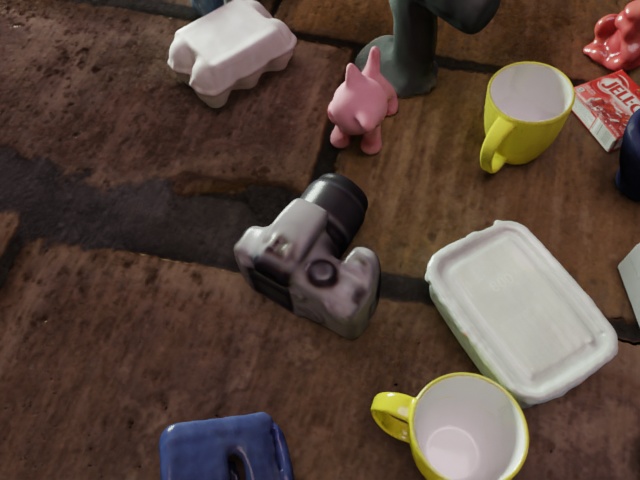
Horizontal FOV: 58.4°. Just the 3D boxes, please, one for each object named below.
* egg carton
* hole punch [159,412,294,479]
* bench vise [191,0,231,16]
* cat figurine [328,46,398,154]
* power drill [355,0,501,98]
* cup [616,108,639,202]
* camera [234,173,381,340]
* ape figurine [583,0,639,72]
[{"bbox_3d":[-0.110,-0.238,0.721,0.150,0.069,0.107,-38,66,-17],"label":"egg carton"},{"bbox_3d":[-0.072,0.196,0.466,0.101,0.091,0.108,-14,61,-5],"label":"hole punch"},{"bbox_3d":[-0.102,-0.390,0.719,0.121,0.220,0.207,20,64,13],"label":"bench vise"},{"bbox_3d":[0.048,-0.159,0.643,0.067,0.118,0.128,14,62,10],"label":"cat figurine"},{"bbox_3d":[0.091,-0.276,0.654,0.229,0.208,0.076,38,69,21],"label":"power drill"},{"bbox_3d":[0.353,-0.095,0.608,0.091,0.095,0.118,1,61,3],"label":"cup"},{"bbox_3d":[0.005,0.002,0.565,0.143,0.101,0.137,27,65,16],"label":"camera"},{"bbox_3d":[0.376,-0.253,0.697,0.076,0.092,0.078,5,61,6],"label":"ape figurine"}]
